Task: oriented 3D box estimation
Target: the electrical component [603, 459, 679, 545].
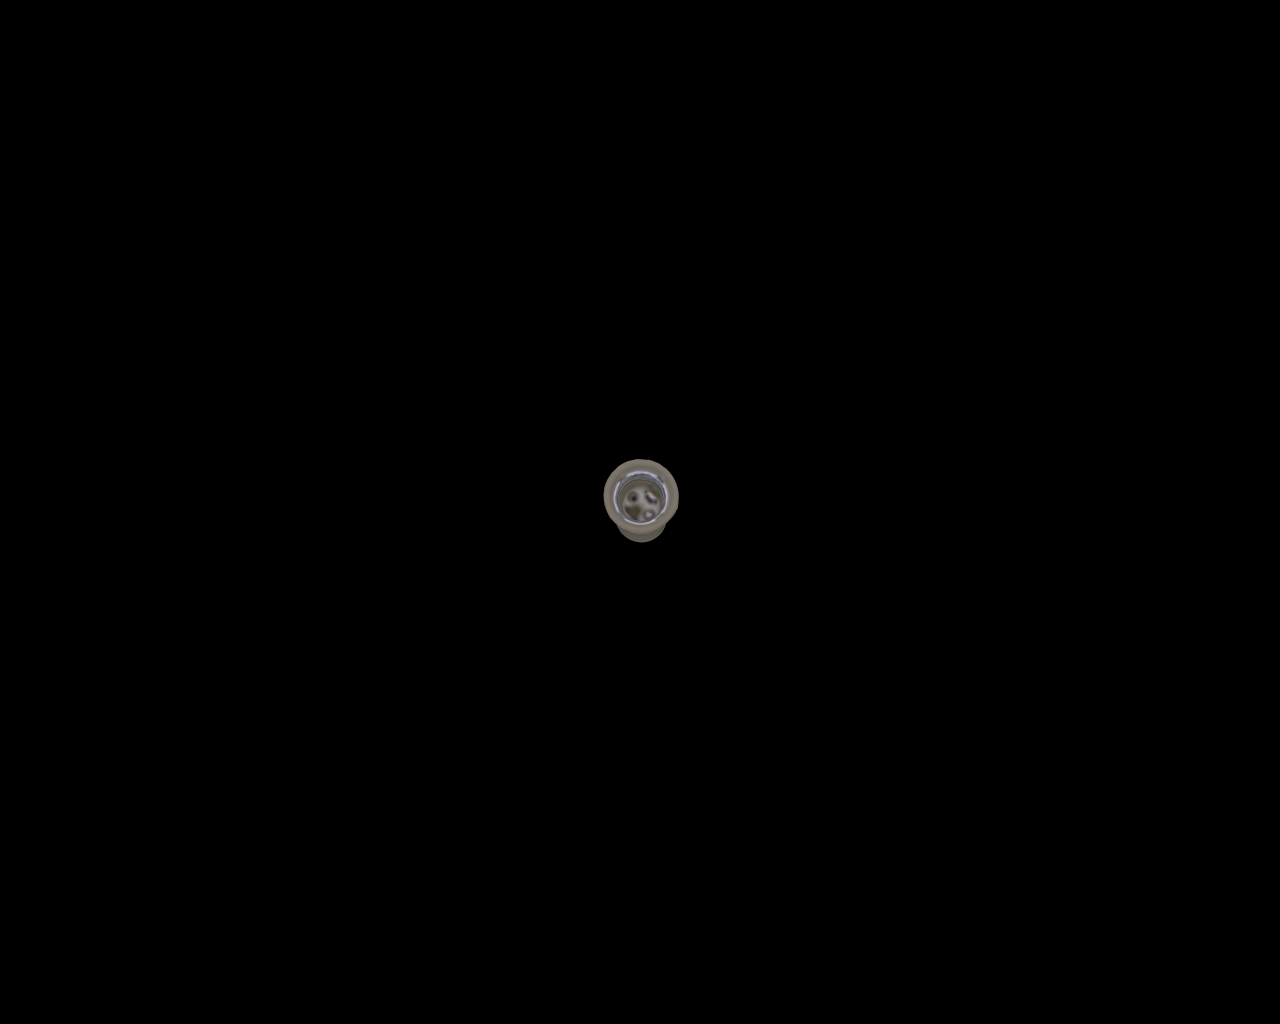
[{"bbox_3d":[0.001,-0.003,0.650,0.044,0.044,0.065,0,-13,0],"label":"electrical component"}]
